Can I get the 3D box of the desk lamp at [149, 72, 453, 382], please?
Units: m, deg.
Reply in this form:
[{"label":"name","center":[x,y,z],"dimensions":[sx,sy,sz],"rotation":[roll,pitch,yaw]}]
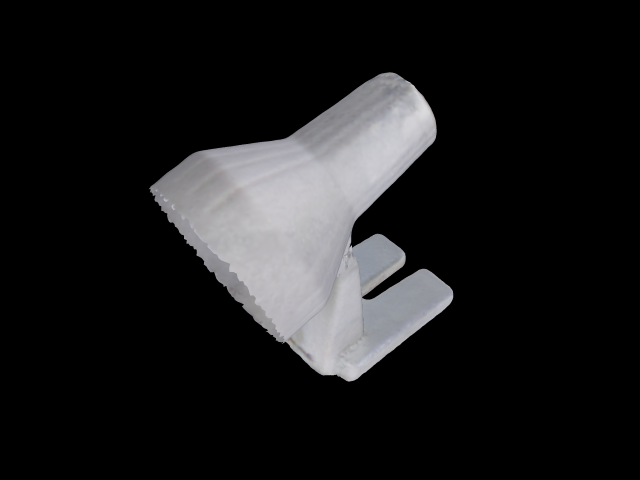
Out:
[{"label":"desk lamp","center":[0.004,0.001,0.400],"dimensions":[0.204,0.214,0.117],"rotation":[-32,54,-27]}]
